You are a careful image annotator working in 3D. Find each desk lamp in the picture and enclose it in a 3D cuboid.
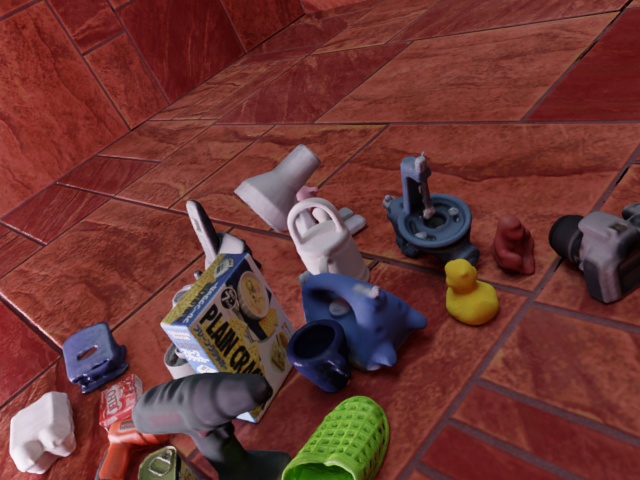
[{"bbox_3d":[-0.042,-0.073,1.165,0.203,0.214,0.117,-34,31,-12],"label":"desk lamp"}]

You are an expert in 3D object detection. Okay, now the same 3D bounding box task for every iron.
[{"bbox_3d":[0.033,0.103,0.907,0.257,0.142,0.119,12,48,47],"label":"iron"}]

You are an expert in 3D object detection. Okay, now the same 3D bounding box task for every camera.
[{"bbox_3d":[0.408,-0.004,0.819,0.143,0.101,0.136,-32,31,-9],"label":"camera"}]

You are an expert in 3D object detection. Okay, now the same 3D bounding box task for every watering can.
[{"bbox_3d":[0.007,0.004,1.026,0.101,0.194,0.172,-30,30,-5],"label":"watering can"}]

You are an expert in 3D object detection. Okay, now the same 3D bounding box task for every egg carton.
[{"bbox_3d":[-0.493,0.342,1.024,0.107,0.069,0.150,-35,31,-13],"label":"egg carton"}]

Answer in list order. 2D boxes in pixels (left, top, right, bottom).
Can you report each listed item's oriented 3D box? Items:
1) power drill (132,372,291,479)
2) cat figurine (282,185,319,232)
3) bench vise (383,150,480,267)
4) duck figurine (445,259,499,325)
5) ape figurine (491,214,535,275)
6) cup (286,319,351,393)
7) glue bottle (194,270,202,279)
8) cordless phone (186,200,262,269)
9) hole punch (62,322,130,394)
[{"bbox_3d":[-0.123,0.248,0.738,0.229,0.209,0.076,-9,35,28],"label":"power drill"},{"bbox_3d":[-0.053,-0.081,1.282,0.127,0.118,0.067,2,41,40],"label":"cat figurine"},{"bbox_3d":[0.158,-0.051,0.967,0.206,0.220,0.122,9,46,46],"label":"bench vise"},{"bbox_3d":[0.221,0.071,0.865,0.077,0.086,0.104,-27,30,-1],"label":"duck figurine"},{"bbox_3d":[0.303,0.001,0.902,0.078,0.092,0.075,-39,32,-20],"label":"ape figurine"},{"bbox_3d":[0.016,0.183,0.843,0.092,0.095,0.117,-38,32,-19],"label":"cup"},{"bbox_3d":[-0.176,0.120,1.014,0.078,0.173,0.037,-9,35,28],"label":"glue bottle"},{"bbox_3d":[-0.219,0.003,1.215,0.094,0.185,0.147,-43,34,-25],"label":"cordless phone"},{"bbox_3d":[-0.447,0.231,1.137,0.108,0.091,0.101,-29,30,-3],"label":"hole punch"}]
